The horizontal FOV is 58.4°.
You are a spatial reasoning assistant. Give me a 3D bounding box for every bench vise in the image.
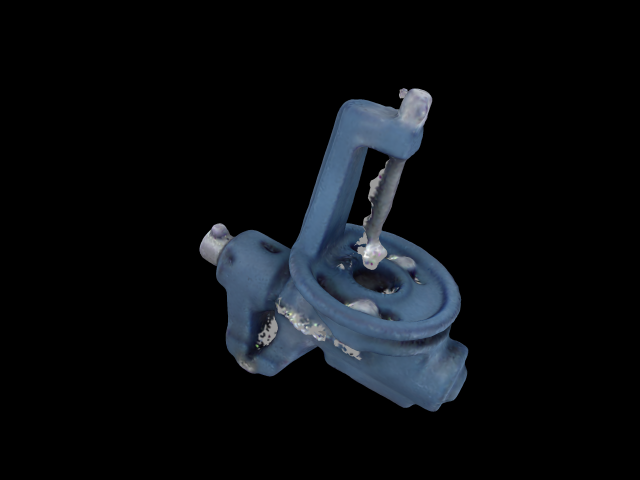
[{"bbox_3d":[0.001,0.006,0.389,0.207,0.220,0.121,4,25,9],"label":"bench vise"}]
